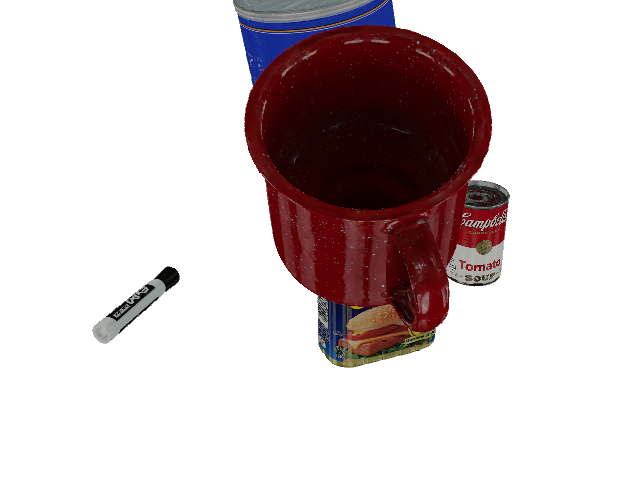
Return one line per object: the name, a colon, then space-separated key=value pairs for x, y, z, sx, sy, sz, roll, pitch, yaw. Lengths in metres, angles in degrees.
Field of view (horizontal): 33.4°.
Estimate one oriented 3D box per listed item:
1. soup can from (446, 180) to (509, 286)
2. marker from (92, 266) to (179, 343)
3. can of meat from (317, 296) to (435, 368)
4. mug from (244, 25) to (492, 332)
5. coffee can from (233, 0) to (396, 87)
soup can: x=0.175 y=-0.008 z=1.208 sx=0.068 sy=0.102 sz=0.068 roll=0 pitch=29 yaw=0
marker: x=-0.164 y=0.056 z=0.967 sx=0.020 sy=0.020 sz=0.121 roll=0 pitch=25 yaw=27
can of meat: x=0.046 y=0.049 z=0.869 sx=0.102 sy=0.084 sz=0.057 roll=-11 pitch=29 yaw=-19
mug: x=0.023 y=-0.016 z=0.427 sx=0.093 sy=0.117 sz=0.081 roll=-20 pitch=-30 yaw=-10
coffee can: x=0.005 y=-0.105 z=0.718 sx=0.103 sy=0.140 sz=0.103 roll=-8 pitch=30 yaw=5
